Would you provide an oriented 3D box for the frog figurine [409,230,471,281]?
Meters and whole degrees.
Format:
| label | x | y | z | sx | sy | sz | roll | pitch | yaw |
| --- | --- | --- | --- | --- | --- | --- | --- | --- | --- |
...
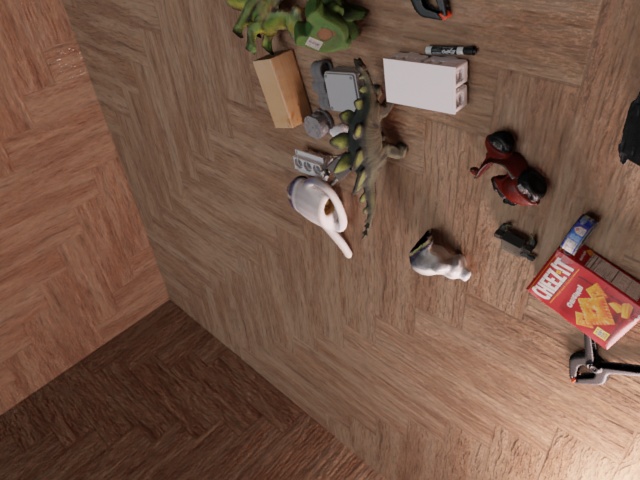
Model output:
| label | x | y | z | sx | sy | sz | roll | pitch | yaw |
| --- | --- | --- | --- | --- | --- | --- | --- | --- | --- |
| frog figurine | 0.327 | 0.065 | 1.407 | 0.159 | 0.123 | 0.137 | 45 | 180 | -2 |

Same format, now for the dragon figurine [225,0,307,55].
| label | x | y | z | sx | sy | sz | roll | pitch | yaw |
| --- | --- | --- | --- | --- | --- | --- | --- | --- | --- |
| dragon figurine | -0.148 | -0.651 | 1.387 | 0.238 | 0.122 | 0.417 | -52 | 57 | 36 |

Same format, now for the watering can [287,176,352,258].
| label | x | y | z | sx | sy | sz | roll | pitch | yaw |
| --- | --- | --- | --- | --- | --- | --- | --- | --- | --- |
| watering can | 0.005 | -0.085 | 1.693 | 0.227 | 0.105 | 0.339 | 32 | 153 | 35 |
